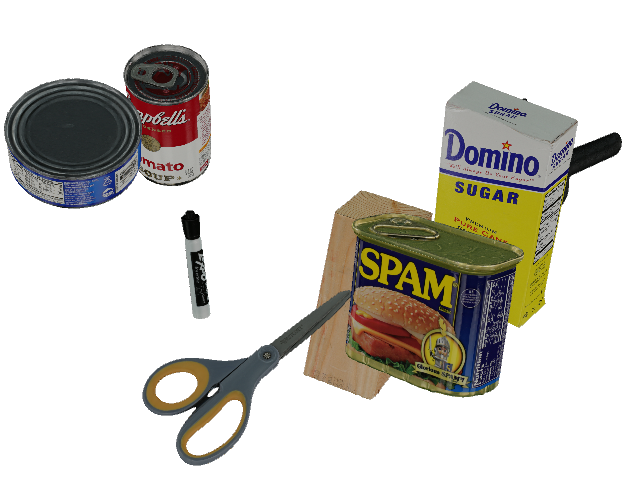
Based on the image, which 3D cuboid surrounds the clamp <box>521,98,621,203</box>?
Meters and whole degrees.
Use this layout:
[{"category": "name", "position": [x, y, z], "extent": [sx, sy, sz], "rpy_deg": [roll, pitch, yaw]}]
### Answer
[{"category": "clamp", "position": [0.215, -0.080, 1.089], "extent": [0.120, 0.039, 0.171], "rpy_deg": [29, 55, 30]}]

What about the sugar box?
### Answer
[{"category": "sugar box", "position": [0.137, -0.026, 0.827], "extent": [0.093, 0.176, 0.048], "rpy_deg": [26, 47, 30]}]

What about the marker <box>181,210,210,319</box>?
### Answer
[{"category": "marker", "position": [-0.130, 0.025, 1.113], "extent": [0.020, 0.121, 0.020], "rpy_deg": [-3, 26, 1]}]

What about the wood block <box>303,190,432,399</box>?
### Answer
[{"category": "wood block", "position": [0.053, 0.061, 1.213], "extent": [0.090, 0.206, 0.090], "rpy_deg": [19, 24, 17]}]

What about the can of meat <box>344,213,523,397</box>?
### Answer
[{"category": "can of meat", "position": [0.064, 0.038, 0.635], "extent": [0.102, 0.084, 0.057], "rpy_deg": [19, 22, 38]}]

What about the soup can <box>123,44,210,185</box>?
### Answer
[{"category": "soup can", "position": [-0.126, -0.103, 0.889], "extent": [0.068, 0.068, 0.102], "rpy_deg": [0, -38, -4]}]

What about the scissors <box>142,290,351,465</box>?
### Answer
[{"category": "scissors", "position": [-0.064, 0.091, 0.862], "extent": [0.096, 0.201, 0.016], "rpy_deg": [29, -33, 12]}]

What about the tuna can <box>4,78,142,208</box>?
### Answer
[{"category": "tuna can", "position": [-0.158, -0.062, 0.689], "extent": [0.086, 0.086, 0.034], "rpy_deg": [0, -37, -9]}]
